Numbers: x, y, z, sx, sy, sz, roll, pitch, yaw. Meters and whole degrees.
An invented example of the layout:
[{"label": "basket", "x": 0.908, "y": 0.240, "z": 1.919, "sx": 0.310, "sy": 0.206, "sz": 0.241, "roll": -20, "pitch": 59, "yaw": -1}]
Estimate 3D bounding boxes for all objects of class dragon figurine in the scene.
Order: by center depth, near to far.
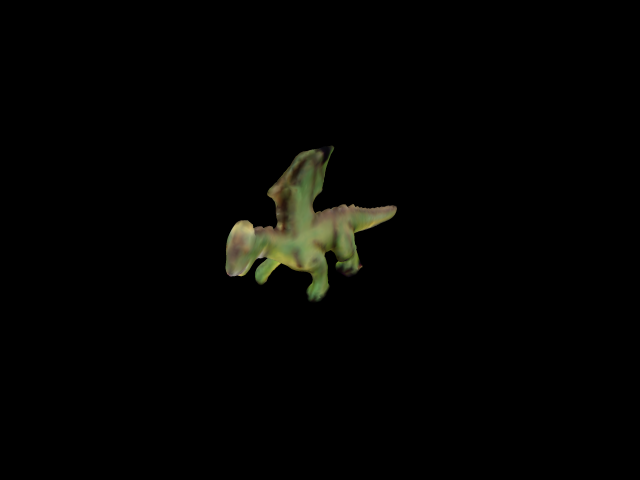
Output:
[{"label": "dragon figurine", "x": 0.003, "y": -0.043, "z": 0.850, "sx": 0.123, "sy": 0.237, "sz": 0.416, "roll": 31, "pitch": 50, "yaw": 30}]
